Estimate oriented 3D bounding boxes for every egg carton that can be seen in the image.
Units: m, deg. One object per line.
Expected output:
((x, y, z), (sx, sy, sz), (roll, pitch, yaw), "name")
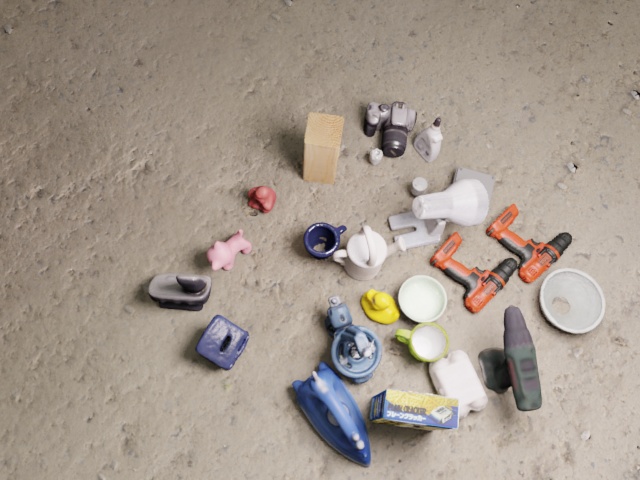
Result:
((0.329, 0.347, 1.375), (0.107, 0.069, 0.150), (-21, 73, -10), "egg carton")

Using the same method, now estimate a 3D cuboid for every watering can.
((0.121, 0.023, 1.409), (0.173, 0.194, 0.101), (-29, 75, -12), "watering can")

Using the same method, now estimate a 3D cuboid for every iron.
((0.046, 0.403, 1.300), (0.119, 0.141, 0.258), (-34, 76, -14), "iron")

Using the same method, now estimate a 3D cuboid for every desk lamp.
((0.295, -0.064, 1.440), (0.203, 0.213, 0.118), (-13, 72, -8), "desk lamp")

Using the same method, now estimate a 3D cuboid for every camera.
((0.192, -0.306, 1.578), (0.143, 0.101, 0.137), (7, 71, -1), "camera")

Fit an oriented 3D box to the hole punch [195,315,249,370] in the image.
((-0.229, 0.244, 1.365), (0.101, 0.091, 0.109), (27, 71, 6), "hole punch")

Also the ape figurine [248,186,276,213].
((-0.150, -0.113, 1.494), (0.076, 0.092, 0.077), (-25, 74, -11), "ape figurine")

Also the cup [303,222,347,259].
((0.013, 0.005, 1.461), (0.118, 0.095, 0.091), (-29, 75, -13), "cup")

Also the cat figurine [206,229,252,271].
((-0.233, 0.024, 1.428), (0.067, 0.118, 0.128), (40, 73, 10), "cat figurine")

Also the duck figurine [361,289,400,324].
((0.154, 0.160, 1.421), (0.104, 0.086, 0.077), (38, 73, 10), "duck figurine")

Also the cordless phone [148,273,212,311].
((-0.338, 0.104, 1.358), (0.147, 0.185, 0.094), (1, 71, -3), "cordless phone")

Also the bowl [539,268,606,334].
((0.628, 0.160, 1.456), (0.167, 0.075, 0.167), (1, 71, -3), "bowl")

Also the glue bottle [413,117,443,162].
((0.299, -0.278, 1.536), (0.037, 0.173, 0.078), (-33, 75, -13), "glue bottle")

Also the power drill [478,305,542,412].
((0.441, 0.282, 1.331), (0.075, 0.208, 0.229), (-9, 72, -6), "power drill")

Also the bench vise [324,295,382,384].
((0.062, 0.227, 1.321), (0.121, 0.220, 0.207), (-39, 77, -15), "bench vise")
